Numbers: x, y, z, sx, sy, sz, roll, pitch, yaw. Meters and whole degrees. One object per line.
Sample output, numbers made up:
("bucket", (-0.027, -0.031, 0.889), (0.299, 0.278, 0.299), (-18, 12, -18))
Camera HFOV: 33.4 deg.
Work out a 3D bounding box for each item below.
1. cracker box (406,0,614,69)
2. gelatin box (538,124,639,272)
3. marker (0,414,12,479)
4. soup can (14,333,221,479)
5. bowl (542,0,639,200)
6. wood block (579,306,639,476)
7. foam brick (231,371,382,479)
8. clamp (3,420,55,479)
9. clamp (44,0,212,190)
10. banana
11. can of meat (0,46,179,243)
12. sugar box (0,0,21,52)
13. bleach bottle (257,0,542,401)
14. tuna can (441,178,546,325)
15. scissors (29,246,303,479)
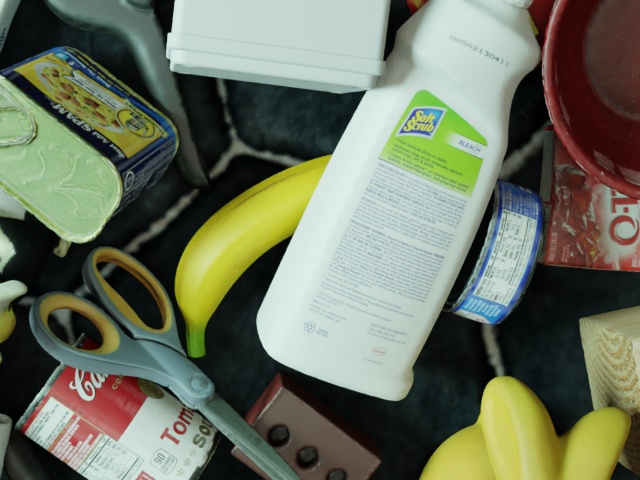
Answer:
("cracker box", (0.112, -0.211, 0.604), (0.164, 0.072, 0.213), (-24, 110, -3))
("gelatin box", (0.175, -0.026, 0.665), (0.073, 0.030, 0.089), (4, 94, -5))
("marker", (-0.197, 0.159, 0.614), (0.020, 0.020, 0.121), (12, 100, -6))
("soup can", (-0.118, 0.111, 0.630), (0.102, 0.068, 0.068), (36, 90, -6))
("bowl", (0.194, -0.103, 0.580), (0.162, 0.055, 0.162), (-1, 108, -3))
("wood block", (0.277, 0.074, 0.651), (0.206, 0.090, 0.091), (-12, 95, -5))
("foam brick", (-0.009, 0.126, 0.649), (0.078, 0.051, 0.053), (37, 90, -6))
("clamp", (-0.165, 0.198, 0.649), (0.171, 0.039, 0.120), (39, 103, -5))
("clamp", (-0.103, -0.140, 0.631), (0.210, 0.036, 0.164), (29, 93, -7))
("banana", (-0.016, -0.010, 0.650), (0.198, 0.037, 0.069), (-34, 122, 1))
("can of meat", (-0.139, -0.058, 0.595), (0.102, 0.083, 0.058), (38, 119, 0))
("sugar box", (-0.269, -0.145, 0.613), (0.176, 0.048, 0.093), (23, 91, -9))
("bleach bottle", (0.058, -0.035, 0.595), (0.102, 0.068, 0.251), (20, 110, -19))
("tuna can", (0.100, 0.006, 0.633), (0.033, 0.086, 0.086), (18, 92, -8))
("scissors", (-0.089, 0.085, 0.601), (0.096, 0.016, 0.202), (-17, 61, -41))
